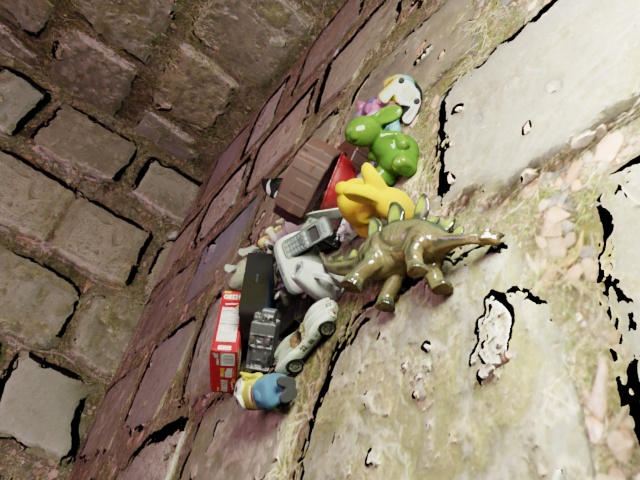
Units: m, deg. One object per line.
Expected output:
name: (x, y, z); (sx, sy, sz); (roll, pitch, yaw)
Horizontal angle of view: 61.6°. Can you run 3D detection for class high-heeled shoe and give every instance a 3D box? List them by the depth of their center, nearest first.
high-heeled shoe: (-0.091, -0.189, 1.542); (0.249, 0.086, 0.145); (23, 120, 39)

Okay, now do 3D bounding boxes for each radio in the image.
radio: (-0.163, 0.150, 1.411); (0.230, 0.073, 0.130); (-88, -1, -52)

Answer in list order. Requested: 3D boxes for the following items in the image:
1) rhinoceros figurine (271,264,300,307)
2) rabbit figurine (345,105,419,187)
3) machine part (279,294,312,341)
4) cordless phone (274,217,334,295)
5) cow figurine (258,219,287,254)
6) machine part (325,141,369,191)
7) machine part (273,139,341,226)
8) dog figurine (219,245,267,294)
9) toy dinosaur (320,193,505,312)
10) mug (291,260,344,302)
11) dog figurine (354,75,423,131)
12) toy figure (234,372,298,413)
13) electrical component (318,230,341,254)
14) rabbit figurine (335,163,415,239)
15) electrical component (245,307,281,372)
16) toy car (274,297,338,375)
rhinoceros figurine: (-0.082, 0.102, 1.376); (0.112, 0.073, 0.190); (-51, 22, 14)
rabbit figurine: (0.139, -0.226, 1.200); (0.121, 0.170, 0.159); (-15, 48, 60)
machine part: (-0.064, 0.187, 1.273); (0.139, 0.039, 0.084); (-42, 32, 32)
cordless phone: (-0.015, 0.036, 1.246); (0.184, 0.088, 0.146); (-33, 71, 44)
cow figurine: (-0.114, 0.001, 1.582); (0.068, 0.098, 0.167); (-22, -11, -44)
machine part: (0.069, -0.205, 1.484); (0.179, 0.056, 0.179); (-45, 25, 28)
machine part: (-0.033, -0.148, 1.347); (0.201, 0.087, 0.201); (-62, -5, 19)
dog figurine: (-0.232, 0.108, 1.686); (0.172, 0.121, 0.190); (-32, -10, -25)
toy dinosaur: (0.128, 0.027, 0.988); (0.472, 0.105, 0.198); (-17, 38, 47)
mug: (-0.004, 0.089, 1.176); (0.081, 0.107, 0.110); (-64, 20, -11)
dog figurine: (0.164, -0.346, 1.404); (0.191, 0.108, 0.219); (-55, 19, 12)
toy figure: (-0.113, 0.324, 1.136); (0.180, 0.089, 0.082); (-23, 45, 44)
electrical component: (-0.003, -0.004, 1.344); (0.119, 0.074, 0.048); (-15, 46, 55)
rabbit figurine: (0.121, -0.085, 1.116); (0.122, 0.162, 0.173); (-51, 37, -15)
electrical component: (-0.125, 0.220, 1.206); (0.115, 0.058, 0.134); (79, -160, -89)
toy car: (-0.030, 0.206, 1.144); (0.201, 0.056, 0.074); (-52, 22, 17)
